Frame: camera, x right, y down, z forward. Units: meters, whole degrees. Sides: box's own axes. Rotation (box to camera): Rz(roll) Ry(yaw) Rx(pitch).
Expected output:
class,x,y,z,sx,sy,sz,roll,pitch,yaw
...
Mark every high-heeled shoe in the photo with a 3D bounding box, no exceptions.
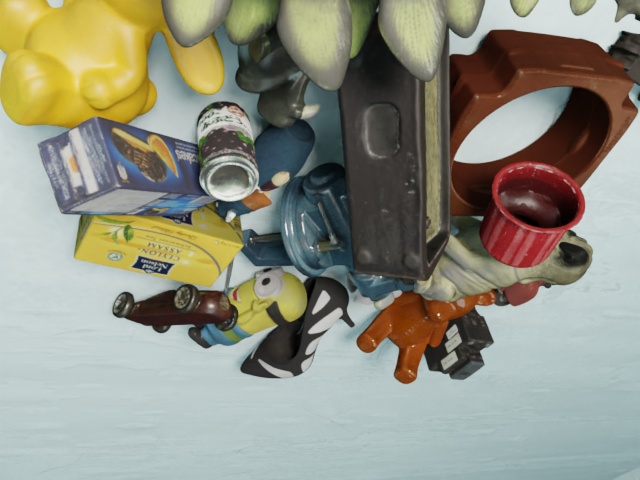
class,x,y,z,sx,sy,sz,roll,pitch,yaw
high-heeled shoe,-0.056,0.144,0.854,0.249,0.086,0.145,-29,135,14

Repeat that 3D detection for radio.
class,x,y,z,sx,sy,sz,roll,pitch,yaw
radio,0.073,-0.085,0.485,0.073,0.131,0.229,2,113,23

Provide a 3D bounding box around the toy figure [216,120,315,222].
class,x,y,z,sx,sy,sz,roll,pitch,yaw
toy figure,-0.064,-0.071,0.593,0.058,0.064,0.154,32,131,-18

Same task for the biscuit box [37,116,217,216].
class,x,y,z,sx,sy,sz,roll,pitch,yaw
biscuit box,-0.161,-0.061,0.504,0.059,0.062,0.202,-21,178,13

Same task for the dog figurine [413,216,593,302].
class,x,y,z,sx,sy,sz,roll,pitch,yaw
dog figurine,0.230,0.040,0.699,0.191,0.121,0.172,22,144,14

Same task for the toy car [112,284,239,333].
class,x,y,z,sx,sy,sz,roll,pitch,yaw
toy car,-0.202,0.094,0.743,0.202,0.053,0.089,-8,153,37

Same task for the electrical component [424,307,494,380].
class,x,y,z,sx,sy,sz,roll,pitch,yaw
electrical component,0.225,0.163,0.907,0.058,0.134,0.115,10,138,-25

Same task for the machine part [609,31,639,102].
class,x,y,z,sx,sy,sz,roll,pitch,yaw
machine part,0.373,-0.188,0.591,0.139,0.039,0.084,11,141,-29

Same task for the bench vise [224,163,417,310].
class,x,y,z,sx,sy,sz,roll,pitch,yaw
bench vise,-0.004,0.007,0.663,0.241,0.129,0.223,-6,145,27

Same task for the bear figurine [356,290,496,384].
class,x,y,z,sx,sy,sz,roll,pitch,yaw
bear figurine,0.166,0.121,0.835,0.120,0.132,0.196,41,141,-3

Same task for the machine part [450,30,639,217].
class,x,y,z,sx,sy,sz,roll,pitch,yaw
machine part,0.214,-0.120,0.593,0.201,0.087,0.201,0,139,-16

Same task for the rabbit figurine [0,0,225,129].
class,x,y,z,sx,sy,sz,roll,pitch,yaw
rabbit figurine,-0.151,-0.163,0.415,0.162,0.122,0.173,14,134,-36

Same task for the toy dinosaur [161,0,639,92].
class,x,y,z,sx,sy,sz,roll,pitch,yaw
toy dinosaur,0.019,-0.195,0.307,0.472,0.105,0.198,6,125,-7

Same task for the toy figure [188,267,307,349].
class,x,y,z,sx,sy,sz,roll,pitch,yaw
toy figure,-0.104,0.102,0.786,0.180,0.082,0.089,-31,141,18

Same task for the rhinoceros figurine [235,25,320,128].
class,x,y,z,sx,sy,sz,roll,pitch,yaw
rhinoceros figurine,-0.026,-0.185,0.451,0.112,0.073,0.190,-22,142,-42

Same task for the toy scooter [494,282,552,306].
class,x,y,z,sx,sy,sz,roll,pitch,yaw
toy scooter,0.308,0.037,0.814,0.135,0.075,0.183,-20,139,25

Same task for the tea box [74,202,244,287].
class,x,y,z,sx,sy,sz,roll,pitch,yaw
tea box,-0.188,-0.010,0.635,0.169,0.068,0.098,15,134,-31
